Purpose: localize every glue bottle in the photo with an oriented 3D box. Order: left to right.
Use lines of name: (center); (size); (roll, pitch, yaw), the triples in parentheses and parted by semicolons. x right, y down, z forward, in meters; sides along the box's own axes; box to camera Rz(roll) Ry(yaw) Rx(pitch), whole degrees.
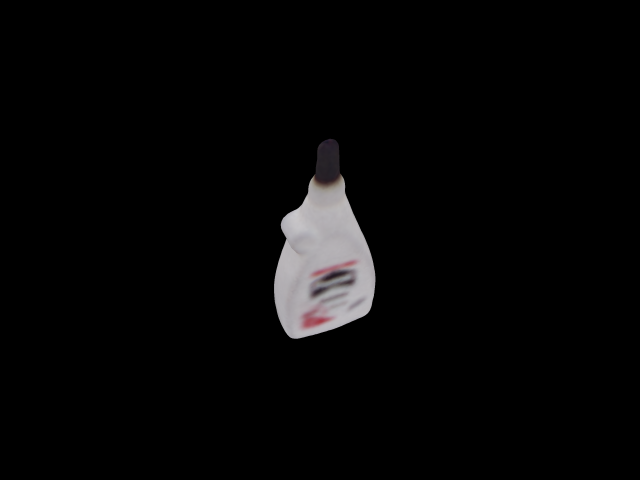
glue bottle: (0.004, 0.001, 0.400); (0.078, 0.173, 0.037); (-20, 50, -17)
